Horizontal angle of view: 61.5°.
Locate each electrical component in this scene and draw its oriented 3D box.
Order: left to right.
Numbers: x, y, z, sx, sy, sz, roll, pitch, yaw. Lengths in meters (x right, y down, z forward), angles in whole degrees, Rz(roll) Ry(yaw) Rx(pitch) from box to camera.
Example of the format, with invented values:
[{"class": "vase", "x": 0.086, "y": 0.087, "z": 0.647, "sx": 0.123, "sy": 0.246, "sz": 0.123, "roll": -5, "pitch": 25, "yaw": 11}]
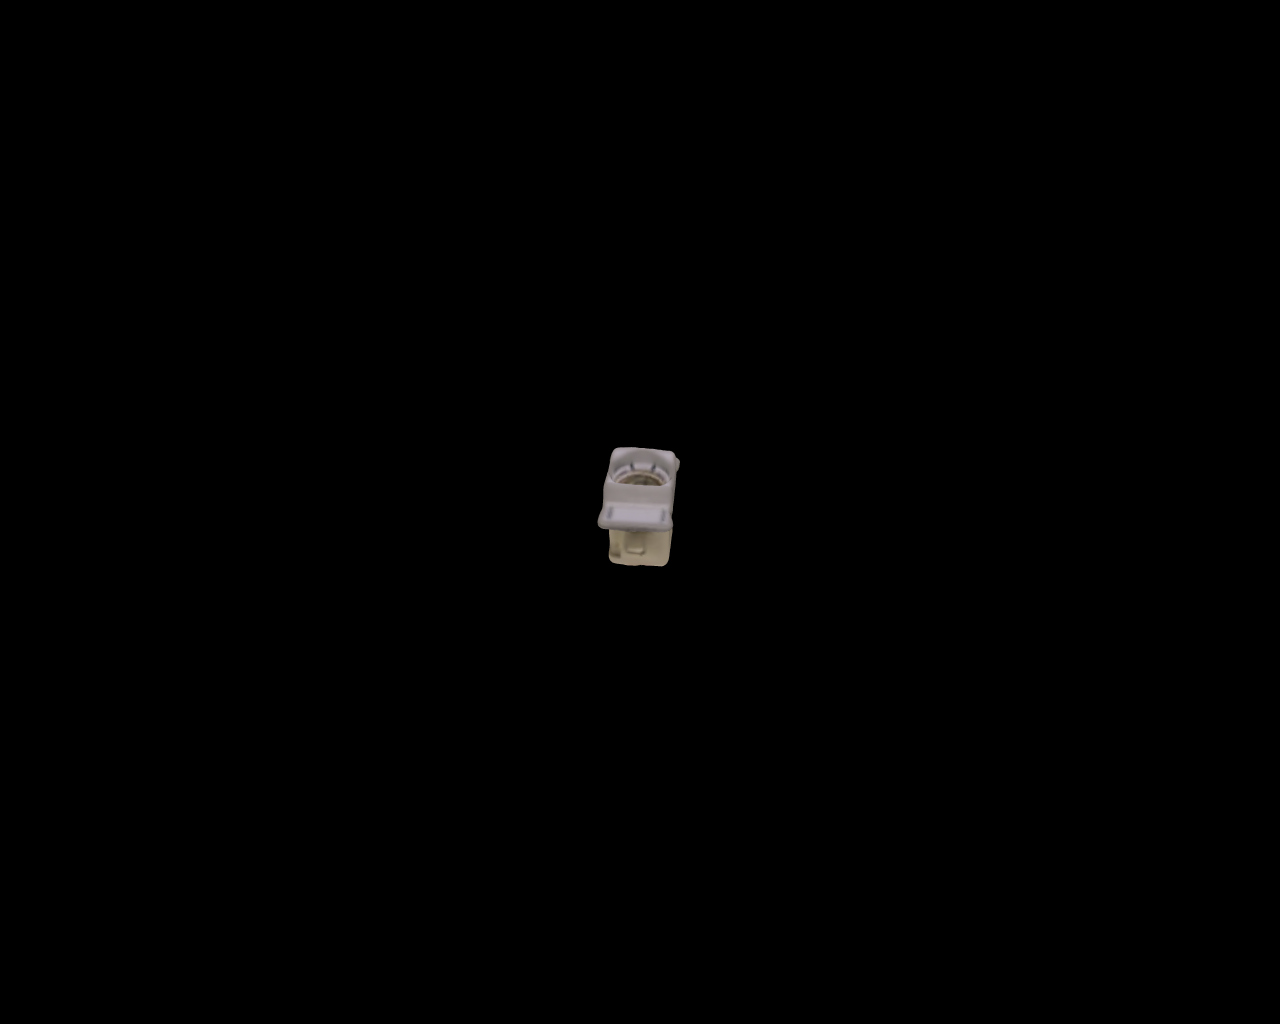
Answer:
[{"class": "electrical component", "x": 0.001, "y": -0.003, "z": 0.650, "sx": 0.042, "sy": 0.063, "sz": 0.081, "roll": 3, "pitch": 34, "yaw": 5}]
